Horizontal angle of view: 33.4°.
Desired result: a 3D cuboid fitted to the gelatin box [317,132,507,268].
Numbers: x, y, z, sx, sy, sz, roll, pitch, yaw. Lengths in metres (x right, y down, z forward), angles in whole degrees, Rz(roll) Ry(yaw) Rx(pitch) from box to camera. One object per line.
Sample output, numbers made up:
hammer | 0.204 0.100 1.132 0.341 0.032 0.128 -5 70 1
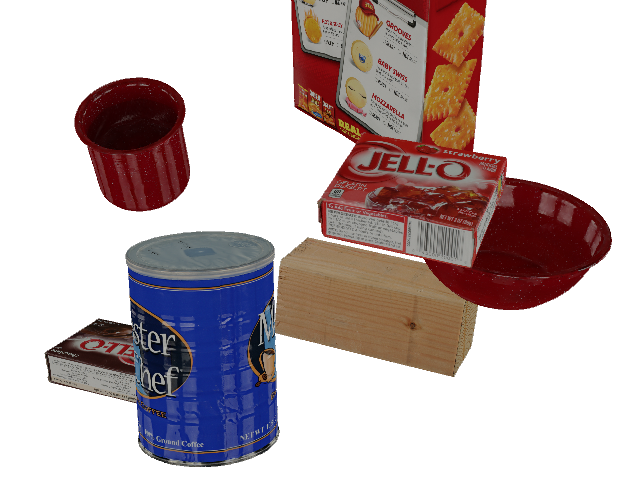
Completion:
gelatin box | 0.052 -0.025 0.597 0.089 0.030 0.073 13 40 17

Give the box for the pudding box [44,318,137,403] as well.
pudding box | -0.202 0.119 1.064 0.114 0.039 0.089 7 20 24

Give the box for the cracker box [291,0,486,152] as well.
cracker box | 0.052 -0.177 0.852 0.072 0.214 0.164 -27 45 -30

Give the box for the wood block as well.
wood block | 0.063 0.071 1.175 0.206 0.091 0.090 13 22 17

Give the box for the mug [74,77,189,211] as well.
mug | -0.161 -0.088 0.927 0.093 0.117 0.081 -18 -39 -11

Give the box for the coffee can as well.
coffee can | -0.082 0.073 0.753 0.103 0.140 0.103 -1 15 0

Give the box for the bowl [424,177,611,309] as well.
bowl | 0.145 0.008 0.851 0.162 0.055 0.162 2 30 -1
